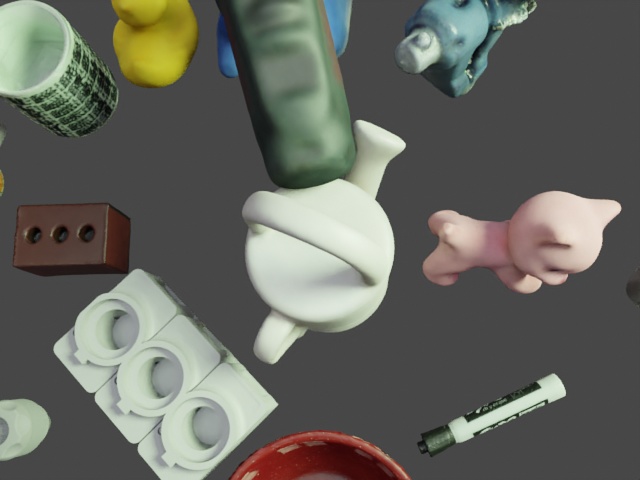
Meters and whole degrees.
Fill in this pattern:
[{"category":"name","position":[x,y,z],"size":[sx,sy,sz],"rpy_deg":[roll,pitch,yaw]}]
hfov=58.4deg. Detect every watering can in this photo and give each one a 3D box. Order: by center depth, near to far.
[{"category":"watering can","position":[0.002,0.000,0.394],"size":[0.101,0.194,0.173],"rpy_deg":[5,78,5]}]

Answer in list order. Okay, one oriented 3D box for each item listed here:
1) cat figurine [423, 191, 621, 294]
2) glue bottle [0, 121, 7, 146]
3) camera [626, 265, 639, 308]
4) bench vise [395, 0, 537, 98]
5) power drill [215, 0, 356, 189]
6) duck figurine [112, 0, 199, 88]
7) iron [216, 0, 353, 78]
[{"category":"cat figurine","position":[0.146,-0.001,0.424],"size":[0.127,0.118,0.067],"rpy_deg":[3,78,4]},{"category":"glue bottle","position":[-0.331,-0.118,0.450],"size":[0.078,0.173,0.037],"rpy_deg":[18,80,8]},{"category":"camera","position":[0.331,0.014,0.418],"size":[0.136,0.101,0.143],"rpy_deg":[36,82,10]},{"category":"bench vise","position":[0.145,-0.208,0.416],"size":[0.121,0.220,0.207],"rpy_deg":[25,81,9]},{"category":"power drill","position":[-0.027,-0.136,0.417],"size":[0.075,0.208,0.229],"rpy_deg":[-15,77,1]},{"category":"duck figurine","position":[-0.153,-0.193,0.500],"size":[0.077,0.086,0.104],"rpy_deg":[6,78,5]},{"category":"iron","position":[-0.029,-0.271,0.481],"size":[0.118,0.141,0.258],"rpy_deg":[4,78,5]}]
